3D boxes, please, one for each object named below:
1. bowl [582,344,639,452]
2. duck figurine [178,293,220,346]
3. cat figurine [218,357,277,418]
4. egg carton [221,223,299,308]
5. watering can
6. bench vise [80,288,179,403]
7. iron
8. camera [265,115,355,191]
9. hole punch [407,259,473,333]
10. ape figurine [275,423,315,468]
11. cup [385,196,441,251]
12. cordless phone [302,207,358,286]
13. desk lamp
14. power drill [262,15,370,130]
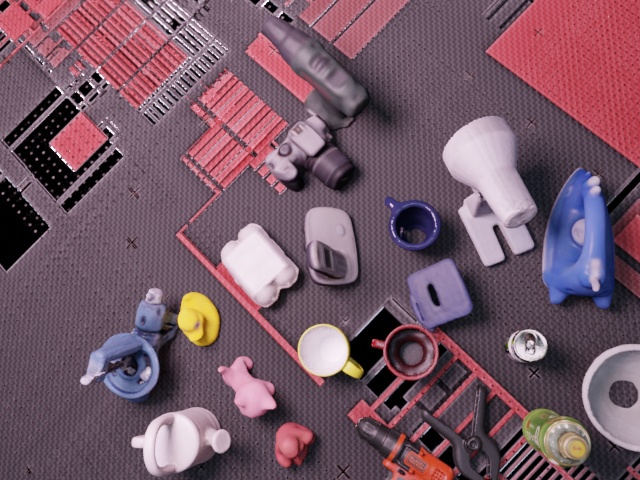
[{"bbox_3d":[0.509,0.255,0.934,0.167,0.075,0.167,-2,78,9],"label":"bowl"},{"bbox_3d":[-0.238,0.147,1.078,0.077,0.086,0.104,-21,76,5],"label":"duck figurine"},{"bbox_3d":[-0.131,0.267,1.018,0.127,0.118,0.067,41,88,15],"label":"cat figurine"},{"bbox_3d":[-0.116,0.048,1.086,0.107,0.069,0.150,-44,75,-1],"label":"egg carton"},{"bbox_3d":[-0.240,0.343,0.981,0.173,0.194,0.101,-26,75,4],"label":"watering can"},{"bbox_3d":[-0.347,0.187,1.019,0.121,0.220,0.207,-3,78,9],"label":"bench vise"},{"bbox_3d":[0.450,-0.019,0.966,0.118,0.141,0.258,4,79,11],"label":"iron"},{"bbox_3d":[-0.013,-0.151,1.094,0.136,0.101,0.143,44,88,15],"label":"camera"},{"bbox_3d":[0.209,0.099,1.009,0.101,0.091,0.108,-22,76,5],"label":"hole punch"},{"bbox_3d":[-0.048,0.358,0.998,0.078,0.092,0.076,-27,75,3],"label":"ape figurine"},{"bbox_3d":[0.162,-0.026,1.041,0.092,0.095,0.117,-45,75,-1],"label":"cup"},{"bbox_3d":[0.009,0.004,1.014,0.094,0.185,0.147,-11,77,8],"label":"cordless phone"},{"bbox_3d":[0.296,-0.080,0.968,0.118,0.214,0.203,-24,75,4],"label":"desk lamp"},{"bbox_3d":[-0.001,-0.296,1.066,0.229,0.208,0.075,41,88,15],"label":"power drill"}]
